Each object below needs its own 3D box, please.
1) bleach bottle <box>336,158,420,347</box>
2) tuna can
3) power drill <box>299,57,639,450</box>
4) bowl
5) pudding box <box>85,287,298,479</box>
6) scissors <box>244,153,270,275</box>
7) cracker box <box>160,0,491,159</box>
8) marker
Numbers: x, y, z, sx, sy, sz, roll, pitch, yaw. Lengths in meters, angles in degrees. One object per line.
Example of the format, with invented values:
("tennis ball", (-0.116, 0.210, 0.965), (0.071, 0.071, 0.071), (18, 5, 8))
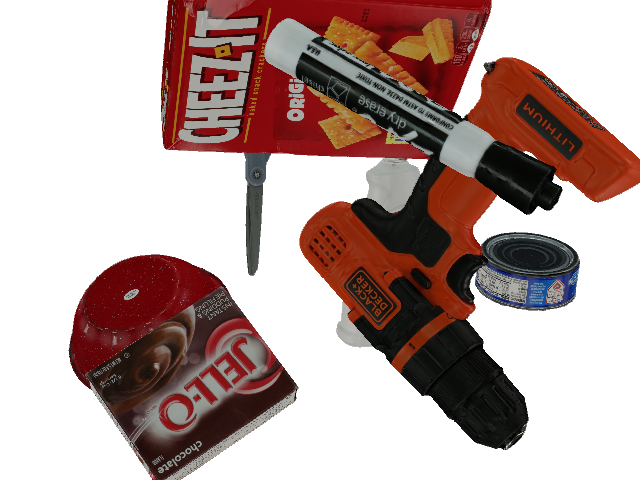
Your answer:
("bleach bottle", (0.078, 0.004, 1.331), (0.102, 0.251, 0.068), (-3, 16, -19))
("tuna can", (0.176, 0.025, 0.905), (0.086, 0.034, 0.086), (2, 25, -1))
("power drill", (0.097, 0.003, 0.623), (0.184, 0.188, 0.057), (47, 20, 17))
("bowl", (-0.165, 0.065, 0.982), (0.162, 0.162, 0.055), (0, -43, 19))
("pudding box", (-0.085, 0.099, 0.715), (0.113, 0.090, 0.039), (-34, -20, -15))
("scissors", (-0.046, -0.075, 1.030), (0.096, 0.202, 0.016), (-14, 6, -15))
("cracker box", (-0.003, -0.134, 0.768), (0.213, 0.072, 0.164), (1, -35, -12))
("marker", (0.032, -0.045, 0.383), (0.121, 0.020, 0.020), (33, 12, 19))
